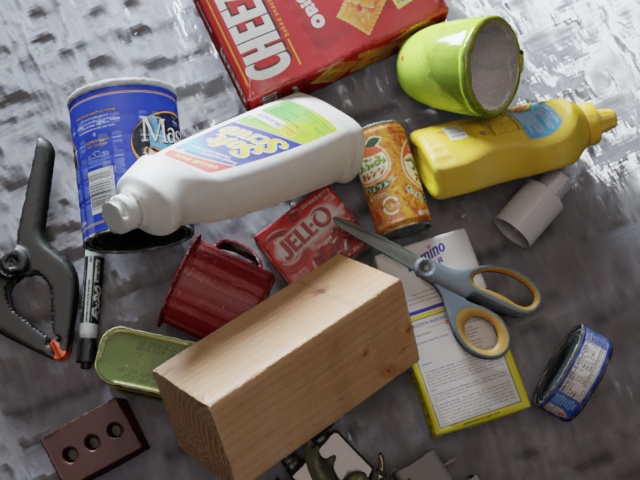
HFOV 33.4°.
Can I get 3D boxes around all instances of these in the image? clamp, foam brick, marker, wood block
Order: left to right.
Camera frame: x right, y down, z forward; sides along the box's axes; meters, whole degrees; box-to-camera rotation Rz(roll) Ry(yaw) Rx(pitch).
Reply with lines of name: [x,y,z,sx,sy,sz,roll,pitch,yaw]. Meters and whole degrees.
clamp: [-0.280,0.014,1.004,0.164,0.036,0.210,-35,82,-8]
marker: [-0.215,0.061,1.004,0.020,0.020,0.121,2,78,0]
foam brick: [-0.201,0.183,0.961,0.078,0.051,0.053,-29,80,-7]
wood block: [-0.025,0.107,0.910,0.205,0.091,0.090,-31,122,-28]

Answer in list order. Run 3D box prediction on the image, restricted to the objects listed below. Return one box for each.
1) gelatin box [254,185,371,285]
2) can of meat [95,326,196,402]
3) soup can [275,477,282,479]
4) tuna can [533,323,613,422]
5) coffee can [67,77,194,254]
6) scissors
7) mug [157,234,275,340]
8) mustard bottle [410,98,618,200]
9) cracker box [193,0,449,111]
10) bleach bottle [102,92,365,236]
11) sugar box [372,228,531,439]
gelatin box: [-0.007,0.001,1.013,0.089,0.030,0.073,-36,80,-8]
can of meat: [-0.147,0.114,0.960,0.102,0.084,0.057,11,78,2]
soup can: [-0.048,0.268,0.937,0.068,0.068,0.102,42,80,7]
tuna can: [0.228,0.120,0.962,0.034,0.086,0.086,30,79,4]
coffee can: [-0.175,-0.067,0.989,0.103,0.103,0.140,-8,78,-3]
scissors: [0.099,0.047,0.967,0.202,0.016,0.096,14,76,3]
mug: [-0.089,0.045,0.981,0.081,0.093,0.117,24,42,-1]
mustard bottle: [0.187,-0.093,1.006,0.191,0.096,0.058,-15,117,-5]
cracker box: [-0.007,-0.239,1.043,0.213,0.072,0.164,-25,80,-5]
bleach bottle: [-0.078,-0.057,0.936,0.103,0.068,0.250,34,42,28]
sugar box: [0.119,0.086,0.990,0.093,0.048,0.176,-17,75,-5]
